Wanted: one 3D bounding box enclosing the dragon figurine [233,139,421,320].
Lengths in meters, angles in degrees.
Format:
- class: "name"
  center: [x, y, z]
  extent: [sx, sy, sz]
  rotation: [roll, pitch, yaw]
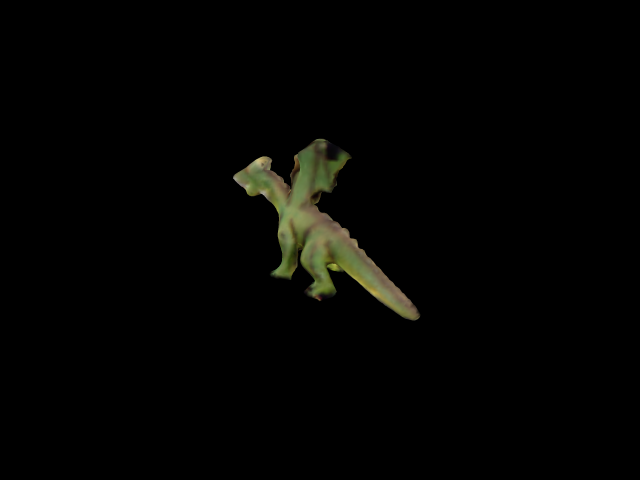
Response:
- class: "dragon figurine"
  center: [0.003, -0.043, 0.850]
  extent: [0.413, 0.239, 0.123]
  rotation: [19, 28, 38]
